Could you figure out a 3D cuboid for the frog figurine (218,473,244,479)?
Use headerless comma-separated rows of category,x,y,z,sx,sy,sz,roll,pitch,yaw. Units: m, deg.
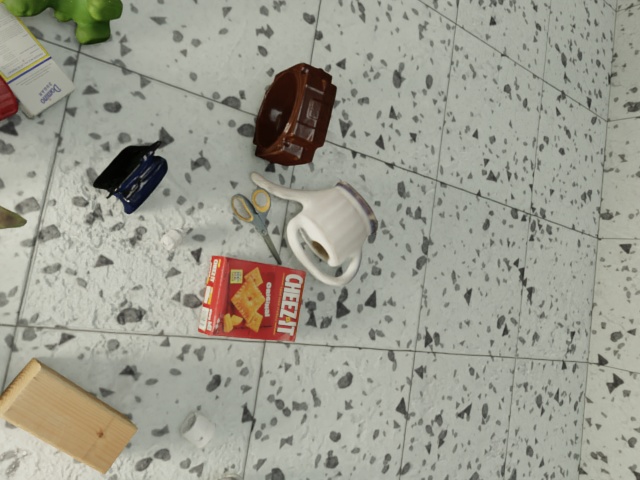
frog figurine,-0.183,0.562,1.080,0.158,0.122,0.138,28,60,-71

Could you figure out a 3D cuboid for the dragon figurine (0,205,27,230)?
dragon figurine,-0.585,-0.151,0.700,0.124,0.243,0.404,-52,120,-18

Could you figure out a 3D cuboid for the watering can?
watering can,0.004,-0.061,1.216,0.227,0.103,0.345,-40,104,-27
